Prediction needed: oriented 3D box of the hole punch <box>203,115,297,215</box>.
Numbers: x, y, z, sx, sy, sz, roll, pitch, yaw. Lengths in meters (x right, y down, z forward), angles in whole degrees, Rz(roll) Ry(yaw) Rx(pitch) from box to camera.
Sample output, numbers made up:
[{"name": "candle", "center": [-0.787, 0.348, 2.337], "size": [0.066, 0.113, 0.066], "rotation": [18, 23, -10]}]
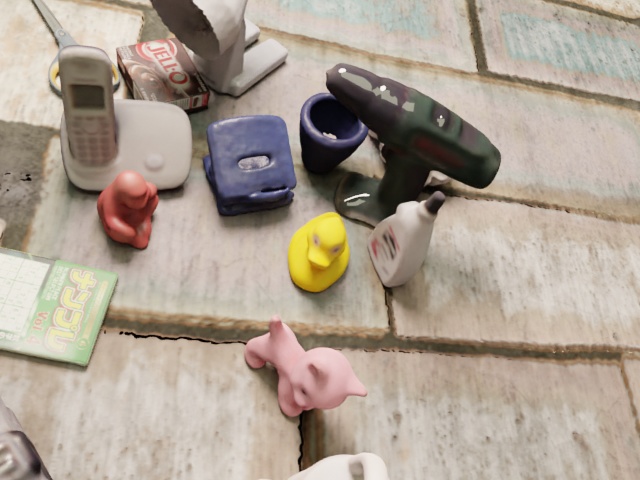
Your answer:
[{"name": "hole punch", "center": [-0.084, -0.094, 0.719], "size": [0.109, 0.091, 0.101], "rotation": [-12, 66, -23]}]

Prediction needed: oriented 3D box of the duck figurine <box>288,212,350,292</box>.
[{"name": "duck figurine", "center": [0.006, 0.002, 0.697], "size": [0.077, 0.086, 0.104], "rotation": [24, 58, -3]}]

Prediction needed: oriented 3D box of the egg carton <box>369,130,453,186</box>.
[{"name": "egg carton", "center": [0.133, -0.142, 0.825], "size": [0.107, 0.069, 0.150], "rotation": [-15, 68, -24]}]

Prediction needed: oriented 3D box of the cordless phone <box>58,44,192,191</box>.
[{"name": "cordless phone", "center": [-0.217, -0.136, 0.645], "size": [0.148, 0.185, 0.094], "rotation": [-5, 64, -20]}]

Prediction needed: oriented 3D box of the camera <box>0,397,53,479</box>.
[{"name": "camera", "center": [-0.312, 0.205, 0.478], "size": [0.137, 0.100, 0.143], "rotation": [-32, 75, -29]}]

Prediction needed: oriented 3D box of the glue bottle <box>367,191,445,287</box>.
[{"name": "glue bottle", "center": [0.107, -0.009, 0.683], "size": [0.037, 0.173, 0.078], "rotation": [-15, 67, -23]}]

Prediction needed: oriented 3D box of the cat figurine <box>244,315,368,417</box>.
[{"name": "cat figurine", "center": [-0.015, 0.132, 0.601], "size": [0.067, 0.117, 0.127], "rotation": [-34, 76, -29]}]

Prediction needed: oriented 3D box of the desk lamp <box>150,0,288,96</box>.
[{"name": "desk lamp", "center": [-0.122, -0.296, 0.746], "size": [0.118, 0.213, 0.203], "rotation": [39, 58, 6]}]

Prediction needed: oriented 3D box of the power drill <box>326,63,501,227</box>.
[{"name": "power drill", "center": [0.091, -0.101, 0.708], "size": [0.230, 0.208, 0.075], "rotation": [19, 58, -7]}]

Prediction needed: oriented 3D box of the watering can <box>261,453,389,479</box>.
[{"name": "watering can", "center": [0.028, 0.244, 0.507], "size": [0.173, 0.194, 0.101], "rotation": [1, 62, -17]}]

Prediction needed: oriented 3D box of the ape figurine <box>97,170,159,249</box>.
[{"name": "ape figurine", "center": [-0.215, -0.043, 0.650], "size": [0.076, 0.092, 0.078], "rotation": [40, 58, 7]}]

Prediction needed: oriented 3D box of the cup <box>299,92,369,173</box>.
[{"name": "cup", "center": [0.020, -0.138, 0.773], "size": [0.118, 0.095, 0.091], "rotation": [-16, 68, -24]}]
